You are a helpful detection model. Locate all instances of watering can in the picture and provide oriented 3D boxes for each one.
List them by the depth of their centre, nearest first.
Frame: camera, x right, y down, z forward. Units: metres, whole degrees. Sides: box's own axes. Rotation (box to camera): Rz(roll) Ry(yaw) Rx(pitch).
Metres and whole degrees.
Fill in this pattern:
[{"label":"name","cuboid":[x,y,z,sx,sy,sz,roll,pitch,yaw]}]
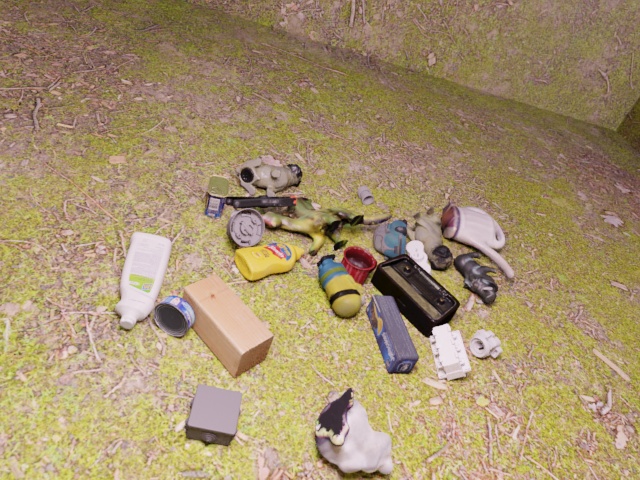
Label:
[{"label":"watering can","cuboid":[0.523,-0.016,1.727,0.224,0.102,0.356,14,36,-8]}]

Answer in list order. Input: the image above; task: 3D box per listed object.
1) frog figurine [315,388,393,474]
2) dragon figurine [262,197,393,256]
[{"label":"frog figurine","cuboid":[0.070,0.391,1.010,0.157,0.122,0.140,49,18,-23]},{"label":"dragon figurine","cuboid":[0.005,-0.079,1.562,0.413,0.119,0.246,-15,41,-39]}]
